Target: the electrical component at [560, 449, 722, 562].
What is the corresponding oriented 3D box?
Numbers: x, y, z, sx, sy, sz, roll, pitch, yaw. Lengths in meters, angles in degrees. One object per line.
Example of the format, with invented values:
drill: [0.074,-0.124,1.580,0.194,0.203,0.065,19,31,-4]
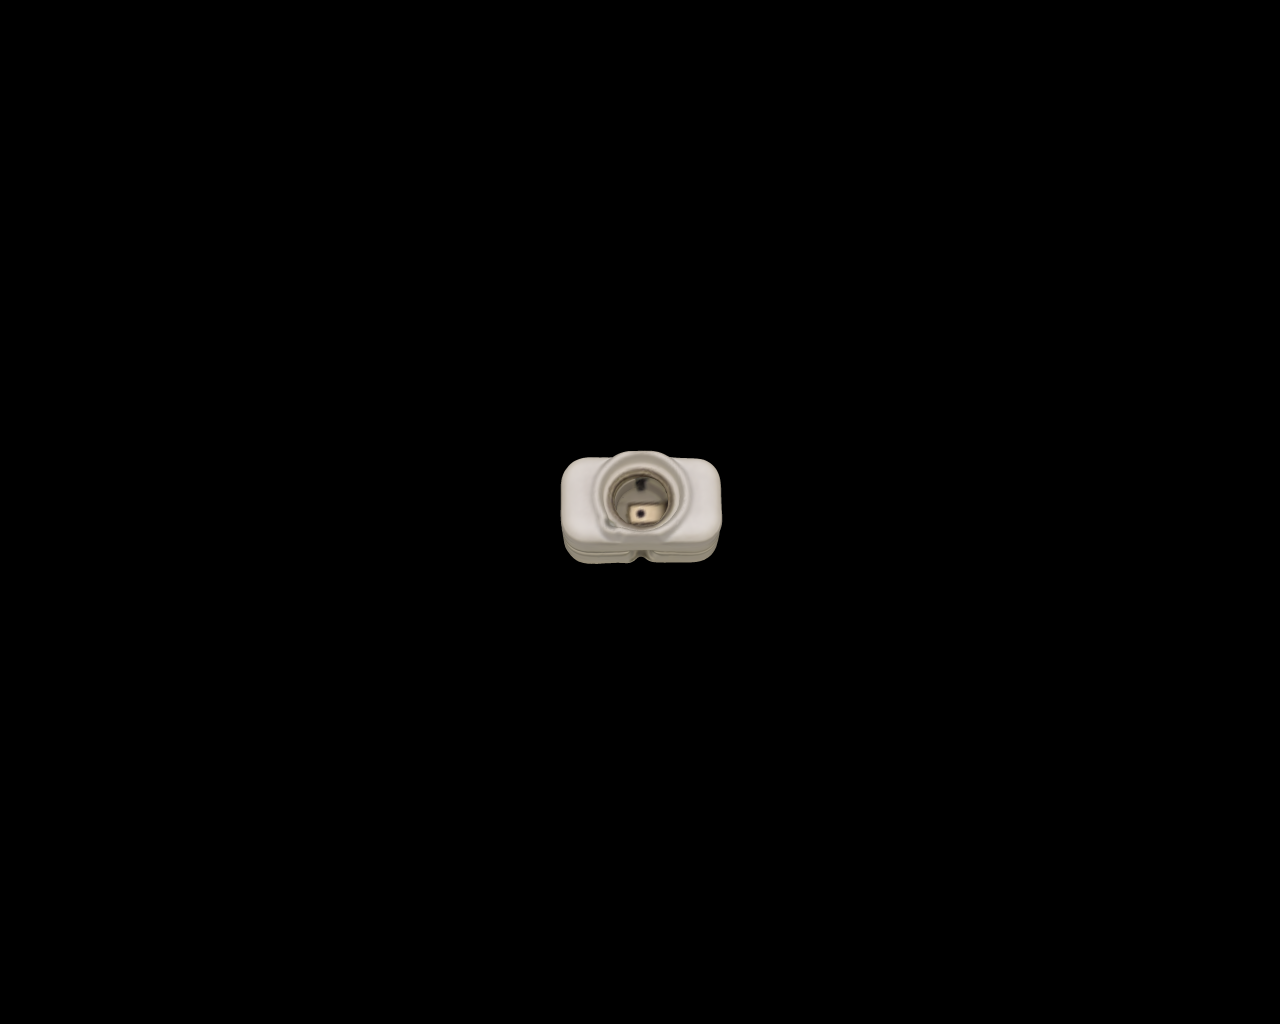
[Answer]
electrical component: [0.001,-0.003,0.650,0.095,0.054,0.059,0,-17,0]
